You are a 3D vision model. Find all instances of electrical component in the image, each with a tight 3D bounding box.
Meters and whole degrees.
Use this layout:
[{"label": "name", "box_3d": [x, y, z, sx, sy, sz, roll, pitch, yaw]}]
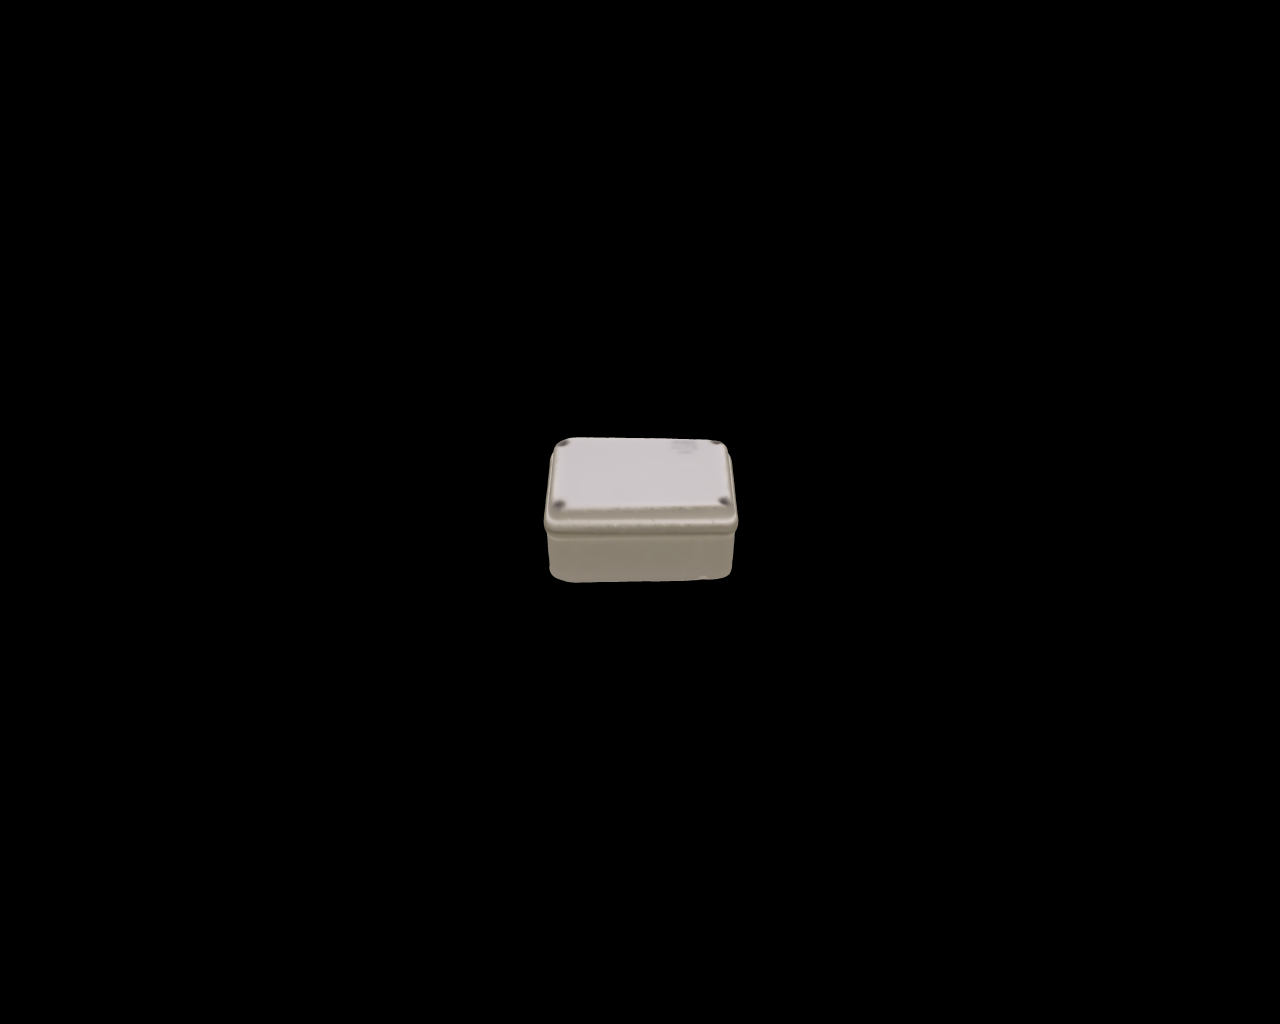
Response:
[{"label": "electrical component", "box_3d": [0.001, -0.003, 0.650, 0.113, 0.057, 0.078, 0, 39, 0]}]
